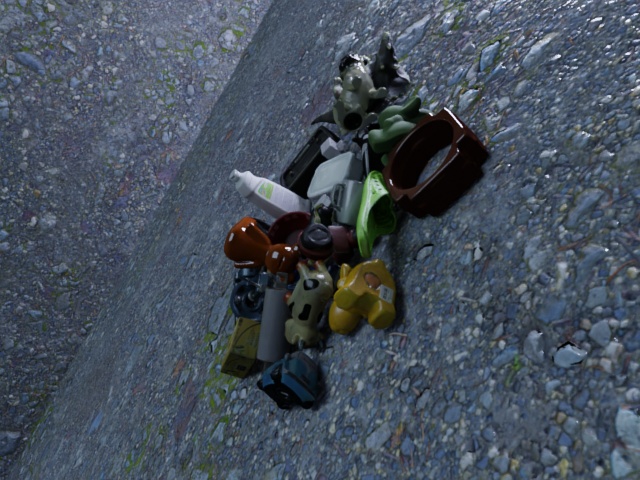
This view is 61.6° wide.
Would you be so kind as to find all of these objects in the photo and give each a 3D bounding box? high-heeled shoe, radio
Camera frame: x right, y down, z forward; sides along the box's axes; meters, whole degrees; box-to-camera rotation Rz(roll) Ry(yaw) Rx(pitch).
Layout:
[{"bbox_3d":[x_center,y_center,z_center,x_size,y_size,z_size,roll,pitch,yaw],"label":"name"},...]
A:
[{"bbox_3d":[0.113,-0.219,1.389,0.145,0.086,0.249,-29,35,48],"label":"high-heeled shoe"},{"bbox_3d":[-0.025,-0.227,1.617,0.229,0.073,0.131,-48,30,17],"label":"radio"}]

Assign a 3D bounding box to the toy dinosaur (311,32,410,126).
[{"bbox_3d":[0.111,-0.406,1.548,0.405,0.131,0.192,-44,30,37],"label":"toy dinosaur"}]

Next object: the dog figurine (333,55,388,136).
[{"bbox_3d":[0.080,-0.382,1.409,0.172,0.121,0.191,-50,31,22],"label":"dog figurine"}]

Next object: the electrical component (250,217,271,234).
[{"bbox_3d":[-0.151,-0.005,1.534,0.058,0.134,0.115,-55,-15,11],"label":"electrical component"}]

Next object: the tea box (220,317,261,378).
[{"bbox_3d":[-0.195,0.270,1.338,0.169,0.068,0.098,120,166,-57],"label":"tea box"}]

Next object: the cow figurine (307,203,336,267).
[{"bbox_3d":[-0.001,-0.003,1.311,0.098,0.068,0.167,25,-107,-77],"label":"cow figurine"}]

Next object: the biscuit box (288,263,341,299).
[{"bbox_3d":[-0.016,0.104,1.286,0.203,0.059,0.063,-14,51,53],"label":"biscuit box"}]

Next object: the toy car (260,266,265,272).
[{"bbox_3d":[-0.185,0.043,1.625,0.073,0.056,0.202,-26,40,54],"label":"toy car"}]

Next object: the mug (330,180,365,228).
[{"bbox_3d":[0.072,-0.087,1.299,0.081,0.109,0.107,6,80,53],"label":"mug"}]

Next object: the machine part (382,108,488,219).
[{"bbox_3d":[0.236,-0.158,1.123,0.201,0.087,0.202,-46,32,22],"label":"machine part"}]

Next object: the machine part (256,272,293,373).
[{"bbox_3d":[-0.099,0.197,1.253,0.079,0.079,0.243,2,84,59],"label":"machine part"}]

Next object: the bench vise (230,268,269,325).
[{"bbox_3d":[-0.174,0.126,1.433,0.240,0.129,0.223,142,143,-65],"label":"bench vise"}]

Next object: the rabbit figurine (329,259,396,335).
[{"bbox_3d":[0.067,0.118,1.093,0.162,0.122,0.173,-85,20,-45],"label":"rabbit figurine"}]

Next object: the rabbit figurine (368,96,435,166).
[{"bbox_3d":[0.187,-0.273,1.277,0.159,0.121,0.170,-36,37,24],"label":"rabbit figurine"}]

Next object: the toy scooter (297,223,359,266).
[{"bbox_3d":[0.026,0.017,1.227,0.135,0.184,0.075,123,139,-57],"label":"toy scooter"}]

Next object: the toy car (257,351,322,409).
[{"bbox_3d":[-0.056,0.291,1.139,0.103,0.109,0.161,-50,8,-35],"label":"toy car"}]

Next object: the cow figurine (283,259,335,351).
[{"bbox_3d":[-0.024,0.153,1.171,0.127,0.085,0.194,56,133,43],"label":"cow figurine"}]

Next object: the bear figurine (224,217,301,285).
[{"bbox_3d":[-0.133,0.026,1.333,0.132,0.196,0.120,-46,-28,-78],"label":"bear figurine"}]
